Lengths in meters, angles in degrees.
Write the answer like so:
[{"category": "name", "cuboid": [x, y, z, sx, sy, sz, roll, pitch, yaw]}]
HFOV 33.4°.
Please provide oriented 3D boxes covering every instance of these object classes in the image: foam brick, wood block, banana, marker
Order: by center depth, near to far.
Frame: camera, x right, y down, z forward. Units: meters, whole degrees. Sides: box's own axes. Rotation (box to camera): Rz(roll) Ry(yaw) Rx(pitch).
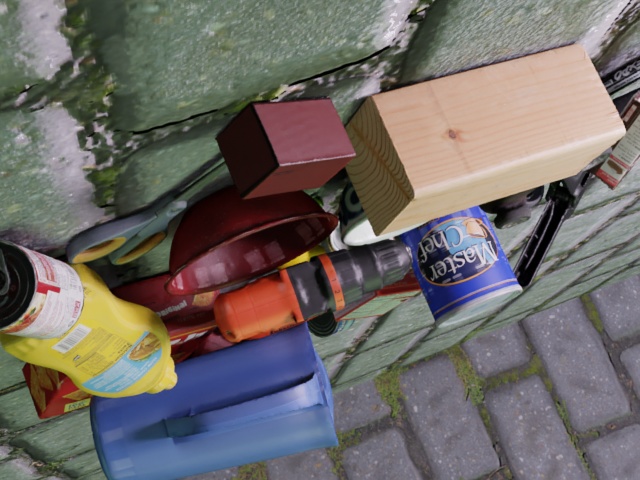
[{"category": "foam brick", "cuboid": [-0.024, -0.067, 0.771, 0.078, 0.051, 0.053, -11, 161, -43]}, {"category": "wood block", "cuboid": [0.131, -0.084, 0.876, 0.205, 0.091, 0.090, -17, 165, -23]}, {"category": "marker", "cuboid": [0.298, -0.160, 1.013, 0.121, 0.020, 0.020, -29, 166, 26]}, {"category": "banana", "cuboid": [-0.025, 0.007, 1.098, 0.069, 0.037, 0.198, -20, 167, -5]}]

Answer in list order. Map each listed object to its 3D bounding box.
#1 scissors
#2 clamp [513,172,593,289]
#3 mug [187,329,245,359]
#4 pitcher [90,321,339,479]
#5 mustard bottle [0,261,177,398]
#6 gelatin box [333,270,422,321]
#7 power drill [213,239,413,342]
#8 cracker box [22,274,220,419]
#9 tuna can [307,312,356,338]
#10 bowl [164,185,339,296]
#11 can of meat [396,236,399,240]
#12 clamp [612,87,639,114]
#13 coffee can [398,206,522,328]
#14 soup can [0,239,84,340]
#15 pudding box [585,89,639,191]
[{"category": "scissors", "cuboid": [-0.136, -0.022, 0.842, 0.096, 0.016, 0.202, -13, 164, -36]}, {"category": "clamp", "cuboid": [0.279, -0.059, 1.219, 0.209, 0.036, 0.165, -47, 154, -42]}, {"category": "mug", "cuboid": [-0.104, 0.130, 1.212, 0.081, 0.093, 0.117, 26, 135, -13]}, {"category": "pitcher", "cuboid": [-0.107, 0.176, 1.094, 0.243, 0.145, 0.149, -15, 134, -2]}, {"category": "mustard bottle", "cuboid": [-0.191, 0.094, 0.960, 0.096, 0.058, 0.191, -40, 139, 6]}, {"category": "gelatin box", "cuboid": [0.065, 0.064, 1.254, 0.073, 0.030, 0.089, -5, 158, -38]}, {"category": "power drill", "cuboid": [-0.015, 0.048, 1.010, 0.184, 0.057, 0.188, -17, 175, -10]}, {"category": "cracker box", "cuboid": [-0.211, 0.111, 1.128, 0.163, 0.072, 0.214, -15, 165, -31]}, {"category": "tuna can", "cuboid": [0.007, 0.076, 1.322, 0.033, 0.086, 0.086, -15, 165, -38]}, {"category": "bowl", "cuboid": [-0.067, -0.009, 0.922, 0.162, 0.055, 0.162, -21, 167, -5]}, {"category": "can of meat", "cuboid": [0.076, 0.018, 1.274, 0.102, 0.057, 0.083, -33, 162, 37]}, {"category": "clamp", "cuboid": [0.274, -0.114, 1.117, 0.171, 0.039, 0.120, -17, 161, -6]}, {"category": "coffee can", "cuboid": [0.150, 0.014, 1.190, 0.102, 0.140, 0.103, -22, 167, -5]}, {"category": "soup can", "cuboid": [-0.230, 0.041, 0.822, 0.068, 0.068, 0.102, -24, 168, 4]}, {"category": "pudding box", "cuboid": [0.303, -0.107, 1.011, 0.113, 0.039, 0.090, -36, 159, -51]}]
